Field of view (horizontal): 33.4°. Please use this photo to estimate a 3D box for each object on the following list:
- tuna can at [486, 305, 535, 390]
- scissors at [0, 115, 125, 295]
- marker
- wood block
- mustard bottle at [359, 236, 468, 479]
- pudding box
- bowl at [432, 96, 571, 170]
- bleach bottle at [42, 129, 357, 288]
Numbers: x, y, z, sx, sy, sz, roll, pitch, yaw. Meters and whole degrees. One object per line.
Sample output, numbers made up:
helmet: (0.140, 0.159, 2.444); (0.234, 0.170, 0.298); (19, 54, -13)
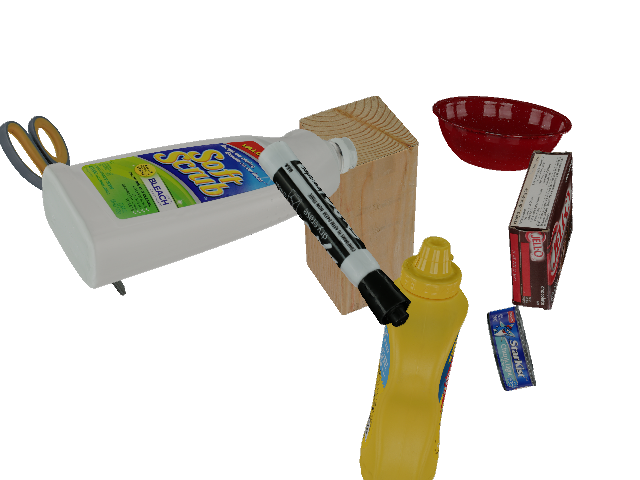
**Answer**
tuna can: (0.199, 0.113, 1.114); (0.034, 0.086, 0.086); (-13, -3, 11)
scissors: (-0.246, -0.044, 1.066); (0.016, 0.201, 0.096); (-25, 27, 22)
marker: (0.007, -0.004, 0.550); (0.020, 0.121, 0.020); (-30, -26, -16)
wood block: (0.040, -0.033, 1.106); (0.090, 0.206, 0.091); (-20, 47, -17)
mustard bottle: (0.067, 0.084, 0.755); (0.058, 0.192, 0.096); (10, 28, 6)
pudding box: (0.192, -0.011, 0.924); (0.039, 0.090, 0.113); (6, 42, 18)
bowl: (0.208, -0.122, 1.246); (0.162, 0.055, 0.162); (4, 23, -2)
bleach bottle: (-0.086, -0.044, 0.855); (0.250, 0.068, 0.103); (-19, 53, -27)
